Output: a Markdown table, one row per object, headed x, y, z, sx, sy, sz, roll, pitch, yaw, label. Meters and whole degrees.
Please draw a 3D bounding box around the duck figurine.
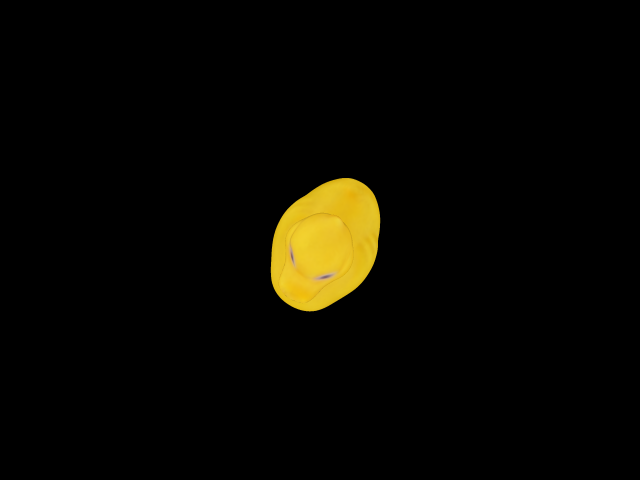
| x | y | z | sx | sy | sz | roll | pitch | yaw | label |
| --- | --- | --- | --- | --- | --- | --- | --- | --- | --- |
| 0.004 | 0.001 | 0.400 | 0.077 | 0.086 | 0.104 | 32 | 86 | 3 | duck figurine |
